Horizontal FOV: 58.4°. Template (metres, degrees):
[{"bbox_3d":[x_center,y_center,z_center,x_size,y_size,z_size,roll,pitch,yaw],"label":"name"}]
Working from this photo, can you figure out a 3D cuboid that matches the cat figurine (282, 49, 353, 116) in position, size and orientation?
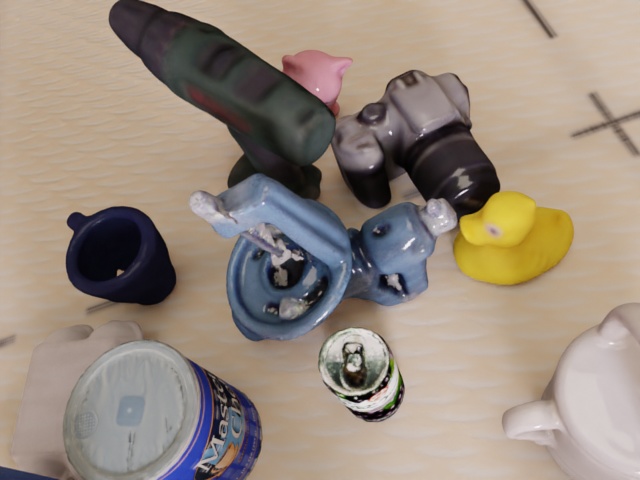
[{"bbox_3d":[-0.026,-0.162,0.608,0.127,0.118,0.067,12,67,20],"label":"cat figurine"}]

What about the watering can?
[{"bbox_3d":[0.208,0.098,0.366,0.173,0.194,0.100,-33,60,-3],"label":"watering can"}]

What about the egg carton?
[{"bbox_3d":[-0.214,0.148,0.524,0.107,0.069,0.150,-8,62,11],"label":"egg carton"}]

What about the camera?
[{"bbox_3d":[0.095,-0.082,0.544,0.143,0.101,0.136,-27,60,0],"label":"camera"}]

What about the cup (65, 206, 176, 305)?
[{"bbox_3d":[-0.195,0.021,0.570,0.117,0.095,0.092,31,75,26],"label":"cup"}]

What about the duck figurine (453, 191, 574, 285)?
[{"bbox_3d":[0.167,-0.011,0.496,0.104,0.086,0.077,-12,61,9],"label":"duck figurine"}]

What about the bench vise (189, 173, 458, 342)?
[{"bbox_3d":[-0.002,-0.007,0.461,0.207,0.220,0.121,-36,60,-5],"label":"bench vise"}]

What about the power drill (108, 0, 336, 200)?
[{"bbox_3d":[-0.077,-0.113,0.543,0.229,0.209,0.076,30,74,26],"label":"power drill"}]
